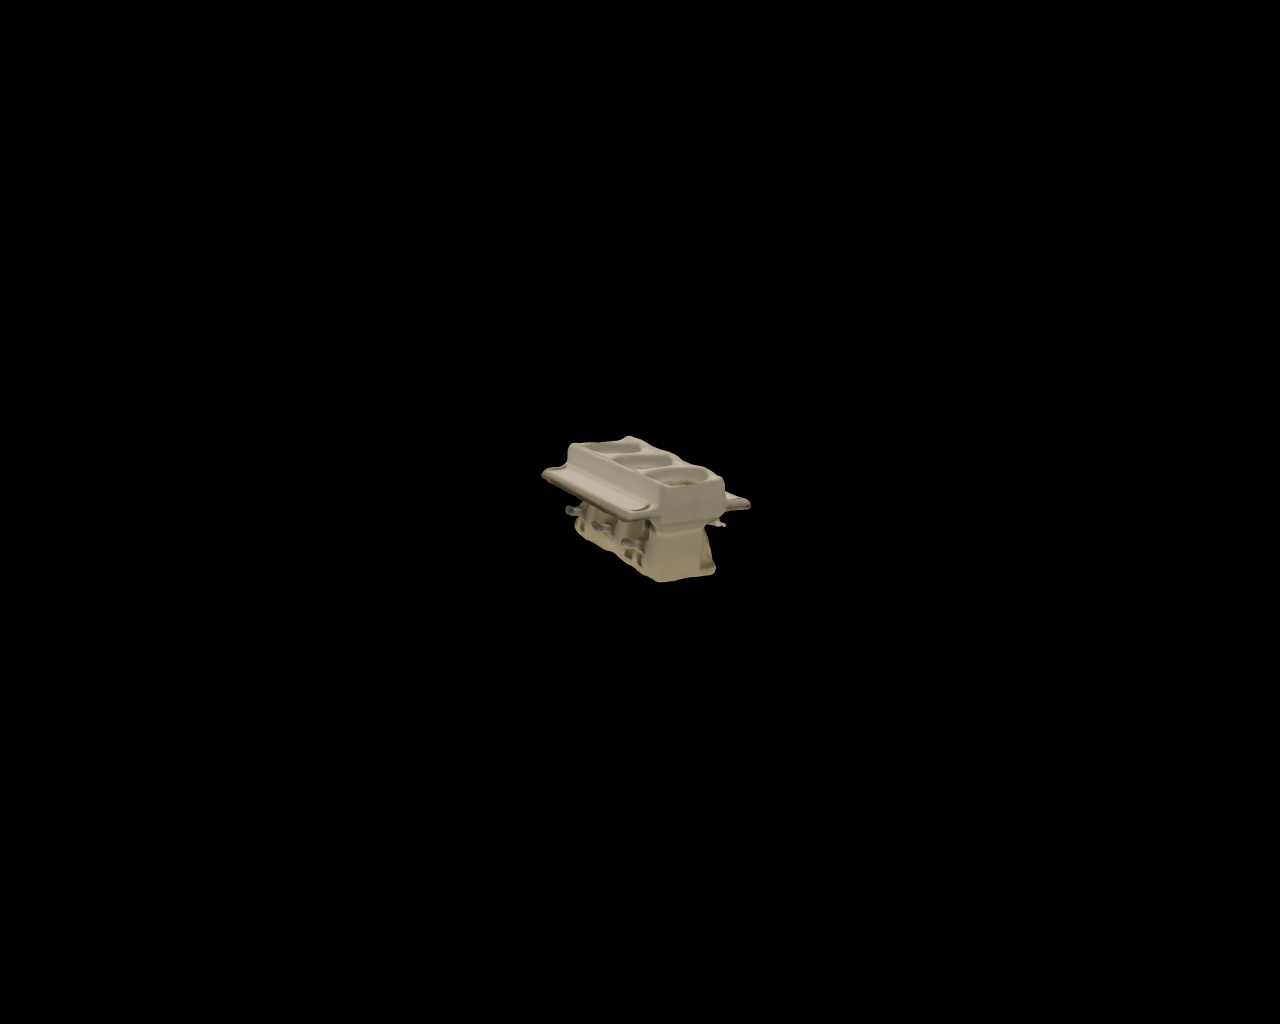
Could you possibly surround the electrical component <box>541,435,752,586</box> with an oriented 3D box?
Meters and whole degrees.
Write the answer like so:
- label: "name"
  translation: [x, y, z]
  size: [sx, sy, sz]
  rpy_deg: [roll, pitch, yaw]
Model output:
- label: "electrical component"
  translation: [0.001, -0.003, 0.650]
  size: [0.079, 0.063, 0.121]
  rpy_deg: [-8, 18, -26]
